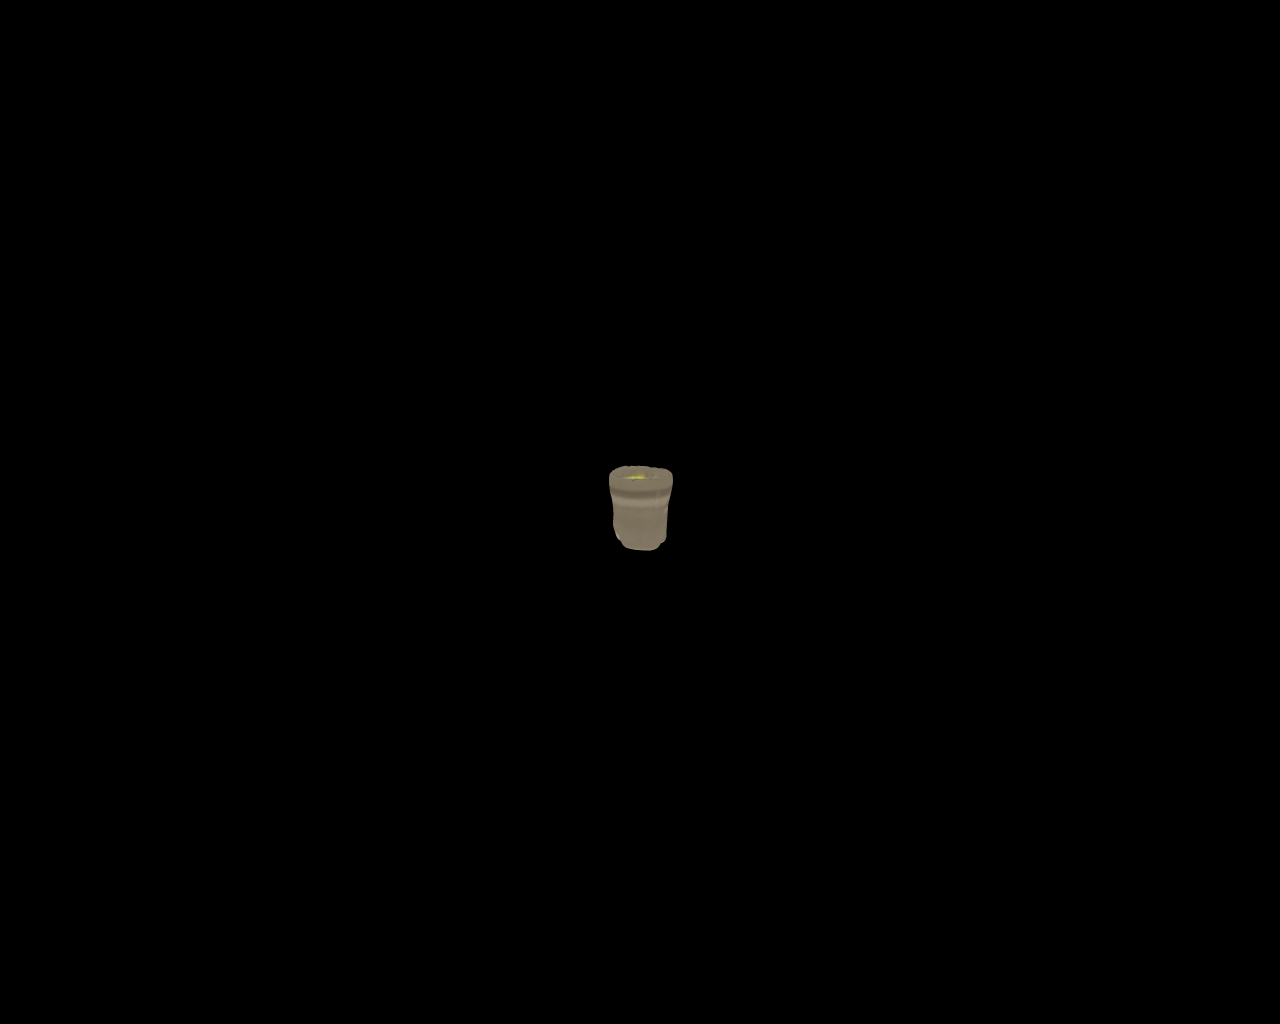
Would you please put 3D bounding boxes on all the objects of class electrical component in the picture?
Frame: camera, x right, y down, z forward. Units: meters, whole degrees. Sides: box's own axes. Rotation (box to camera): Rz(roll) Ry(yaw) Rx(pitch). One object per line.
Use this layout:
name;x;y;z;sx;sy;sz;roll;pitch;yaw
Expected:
electrical component;0.001;-0.003;0.650;0.040;0.046;0.040;0;14;0
